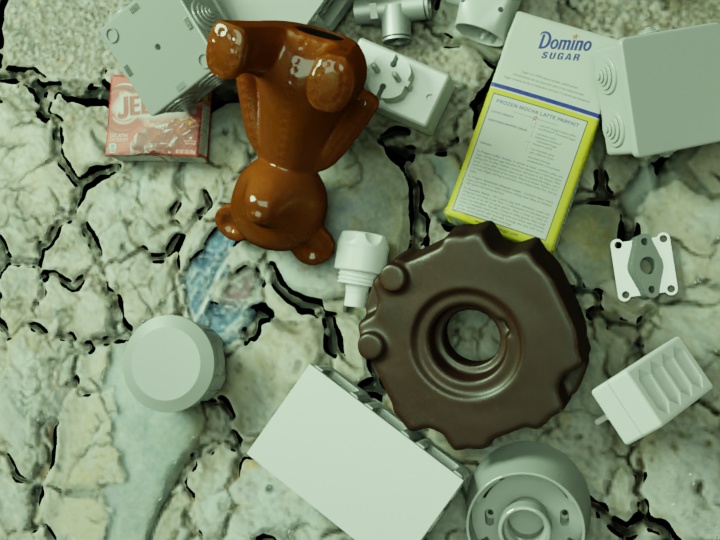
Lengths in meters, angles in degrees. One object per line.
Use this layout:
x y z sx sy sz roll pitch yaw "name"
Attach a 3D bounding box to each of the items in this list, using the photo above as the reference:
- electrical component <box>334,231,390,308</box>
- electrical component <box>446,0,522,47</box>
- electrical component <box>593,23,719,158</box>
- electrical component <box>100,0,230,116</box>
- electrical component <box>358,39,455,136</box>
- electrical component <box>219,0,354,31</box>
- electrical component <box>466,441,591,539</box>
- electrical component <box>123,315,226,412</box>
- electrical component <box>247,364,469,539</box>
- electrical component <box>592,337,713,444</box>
0.000 0.000 0.883 0.043 0.043 0.062 8 89 13 "electrical component"
0.096 -0.232 0.883 0.079 0.043 0.077 21 87 22 "electrical component"
0.230 -0.135 0.819 0.100 0.048 0.099 -12 98 -16 "electrical component"
-0.151 -0.183 0.873 0.100 0.048 0.099 -30 92 30 "electrical component"
0.026 -0.153 0.874 0.083 0.076 0.047 26 91 13 "electrical component"
-0.055 -0.243 0.907 0.089 0.062 0.150 37 93 13 "electrical component"
0.130 0.191 0.839 0.099 0.064 0.099 2 99 11 "electrical component"
-0.154 0.079 0.905 0.080 0.051 0.080 -1 85 12 "electrical component"
0.001 0.154 0.859 0.150 0.062 0.089 36 93 13 "electrical component"
0.210 0.098 0.818 0.047 0.083 0.076 58 136 11 "electrical component"
